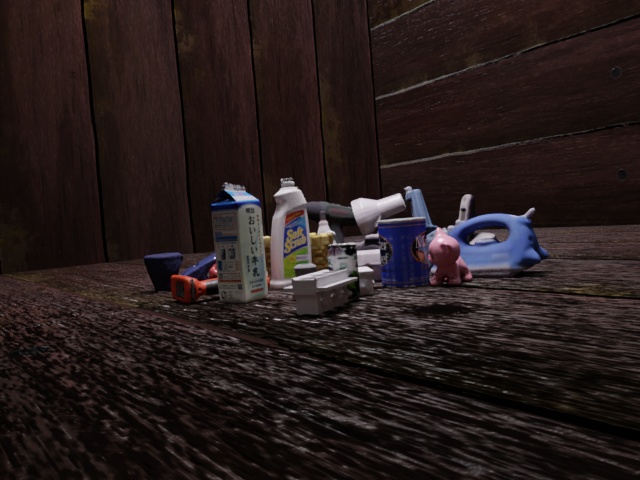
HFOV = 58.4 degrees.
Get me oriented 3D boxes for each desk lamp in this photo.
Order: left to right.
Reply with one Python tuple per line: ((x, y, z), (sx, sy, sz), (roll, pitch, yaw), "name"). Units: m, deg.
((0.210, -0.042, 1.886), (0.203, 0.213, 0.118), (-4, 3, 11), "desk lamp")

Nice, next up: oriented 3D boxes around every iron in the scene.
((0.363, 0.007, 1.274), (0.257, 0.141, 0.119), (-3, 3, 32), "iron")

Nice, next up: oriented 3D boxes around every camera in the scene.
((0.122, 0.038, 1.490), (0.143, 0.101, 0.137), (-4, 2, 13), "camera")

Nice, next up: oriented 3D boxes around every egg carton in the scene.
((0.125, 0.059, 1.341), (0.150, 0.069, 0.107), (-5, 2, -8), "egg carton")

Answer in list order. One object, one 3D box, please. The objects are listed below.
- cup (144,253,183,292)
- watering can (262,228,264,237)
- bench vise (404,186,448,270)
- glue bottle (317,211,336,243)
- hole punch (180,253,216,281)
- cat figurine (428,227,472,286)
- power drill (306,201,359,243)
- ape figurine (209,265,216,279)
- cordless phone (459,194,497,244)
((-0.388, 0.081, 1.457), (0.091, 0.095, 0.118), (-3, 3, 27), "cup")
((-0.205, 0.012, 1.582), (0.172, 0.194, 0.101), (-2, 3, 40), "watering can")
((0.277, -0.034, 1.488), (0.122, 0.220, 0.206), (-7, 3, -39), "bench vise")
((0.015, 0.006, 1.586), (0.078, 0.173, 0.037), (-4, 3, 19), "glue bottle")
((-0.283, 0.080, 1.351), (0.101, 0.091, 0.108), (-5, 2, -14), "hole punch")
((0.259, 0.032, 1.161), (0.067, 0.118, 0.128), (-3, 3, 31), "cat figurine")
((0.026, -0.024, 1.847), (0.230, 0.208, 0.075), (-5, 3, -21), "power drill")
((-0.252, 0.072, 1.473), (0.078, 0.092, 0.076), (-6, 3, -29), "ape figurine")
((0.380, -0.022, 1.427), (0.094, 0.185, 0.147), (-5, 3, -12), "cordless phone")
